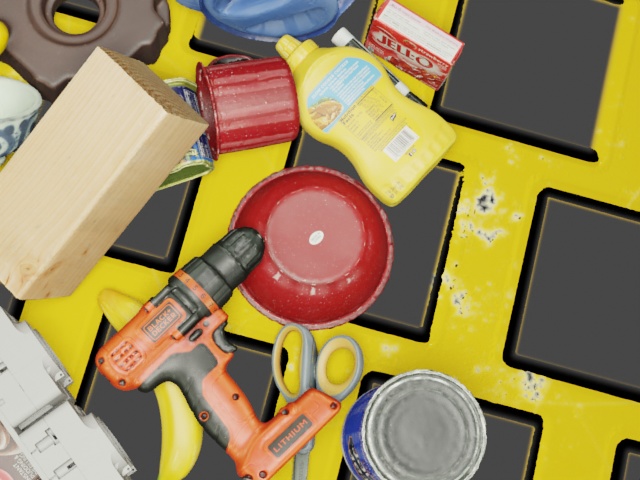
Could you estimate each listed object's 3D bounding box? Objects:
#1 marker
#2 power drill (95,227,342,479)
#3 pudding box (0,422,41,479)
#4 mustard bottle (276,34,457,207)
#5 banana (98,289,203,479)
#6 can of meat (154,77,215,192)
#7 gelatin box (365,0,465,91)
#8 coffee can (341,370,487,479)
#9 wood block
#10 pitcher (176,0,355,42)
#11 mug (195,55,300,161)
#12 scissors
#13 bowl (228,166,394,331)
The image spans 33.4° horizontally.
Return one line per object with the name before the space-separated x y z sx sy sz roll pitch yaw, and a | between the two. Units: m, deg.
marker | 0.061 -0.163 1.056 0.121 0.020 0.020 44 77 5
power drill | -0.071 0.104 0.929 0.184 0.057 0.188 -44 84 -11
pudding box | -0.307 0.192 0.930 0.090 0.039 0.113 -43 84 -12
mustard bottle | 0.032 -0.128 1.024 0.191 0.058 0.096 43 87 5
banana | -0.146 0.132 0.960 0.069 0.037 0.198 -13 79 -11
can of meat | -0.155 -0.093 0.989 0.102 0.057 0.084 -17 82 14
gelatin box | 0.090 -0.189 1.036 0.089 0.073 0.030 31 77 2
coffee can | 0.077 0.170 0.920 0.102 0.140 0.103 1 77 -5
wood block | -0.205 -0.054 0.927 0.091 0.090 0.206 43 101 13
pitcher | -0.053 -0.325 1.030 0.149 0.145 0.243 14 70 -35
mug | -0.071 -0.135 1.008 0.081 0.093 0.117 -11 47 -13
scissors | 0.002 0.172 0.961 0.096 0.016 0.202 -13 77 20
bowl | -0.007 0.001 0.994 0.162 0.055 0.162 1 78 -5
